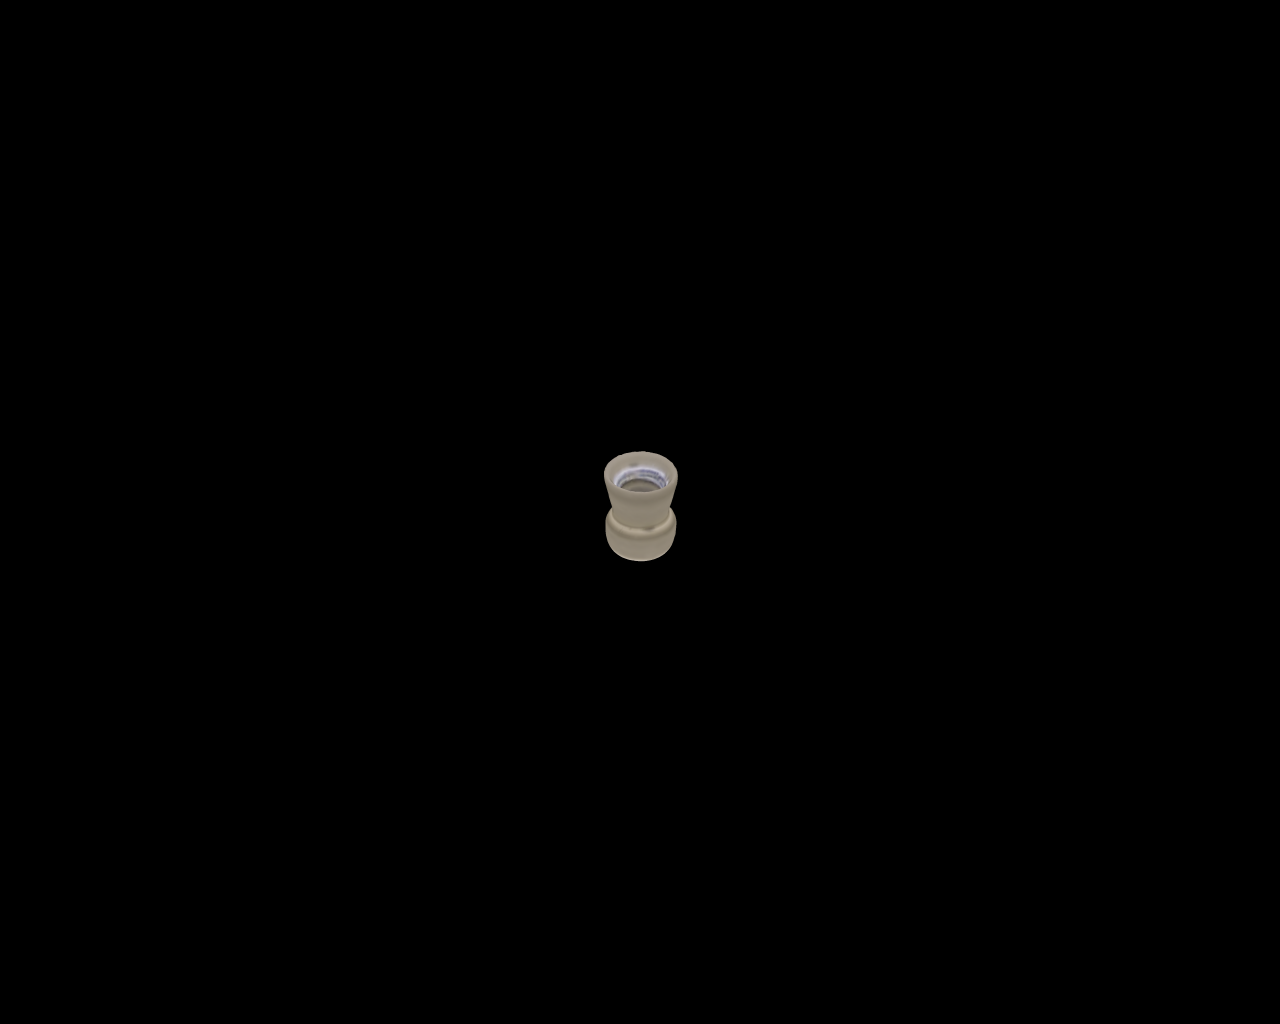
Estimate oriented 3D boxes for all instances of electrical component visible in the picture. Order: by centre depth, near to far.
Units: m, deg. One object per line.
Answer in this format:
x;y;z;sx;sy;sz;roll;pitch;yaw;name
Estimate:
0.001;-0.003;0.650;0.045;0.055;0.045;0;38;0;electrical component
